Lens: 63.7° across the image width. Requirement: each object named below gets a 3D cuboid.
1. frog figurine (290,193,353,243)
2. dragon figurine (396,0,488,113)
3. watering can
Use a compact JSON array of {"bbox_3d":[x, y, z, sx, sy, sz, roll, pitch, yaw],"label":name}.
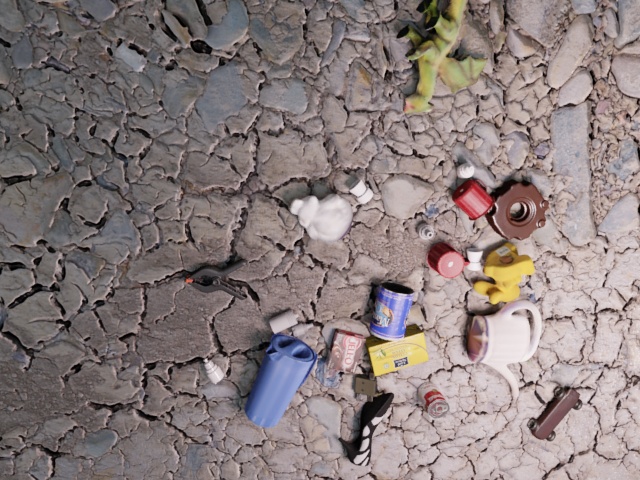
[{"bbox_3d":[0.004,-0.069,1.371,0.158,0.125,0.135,27,118,-25],"label":"frog figurine"},{"bbox_3d":[0.345,-0.508,1.350,0.240,0.124,0.408,36,98,-32],"label":"dragon figurine"},{"bbox_3d":[0.546,0.335,1.550,0.224,0.105,0.342,2,110,-9],"label":"watering can"}]
